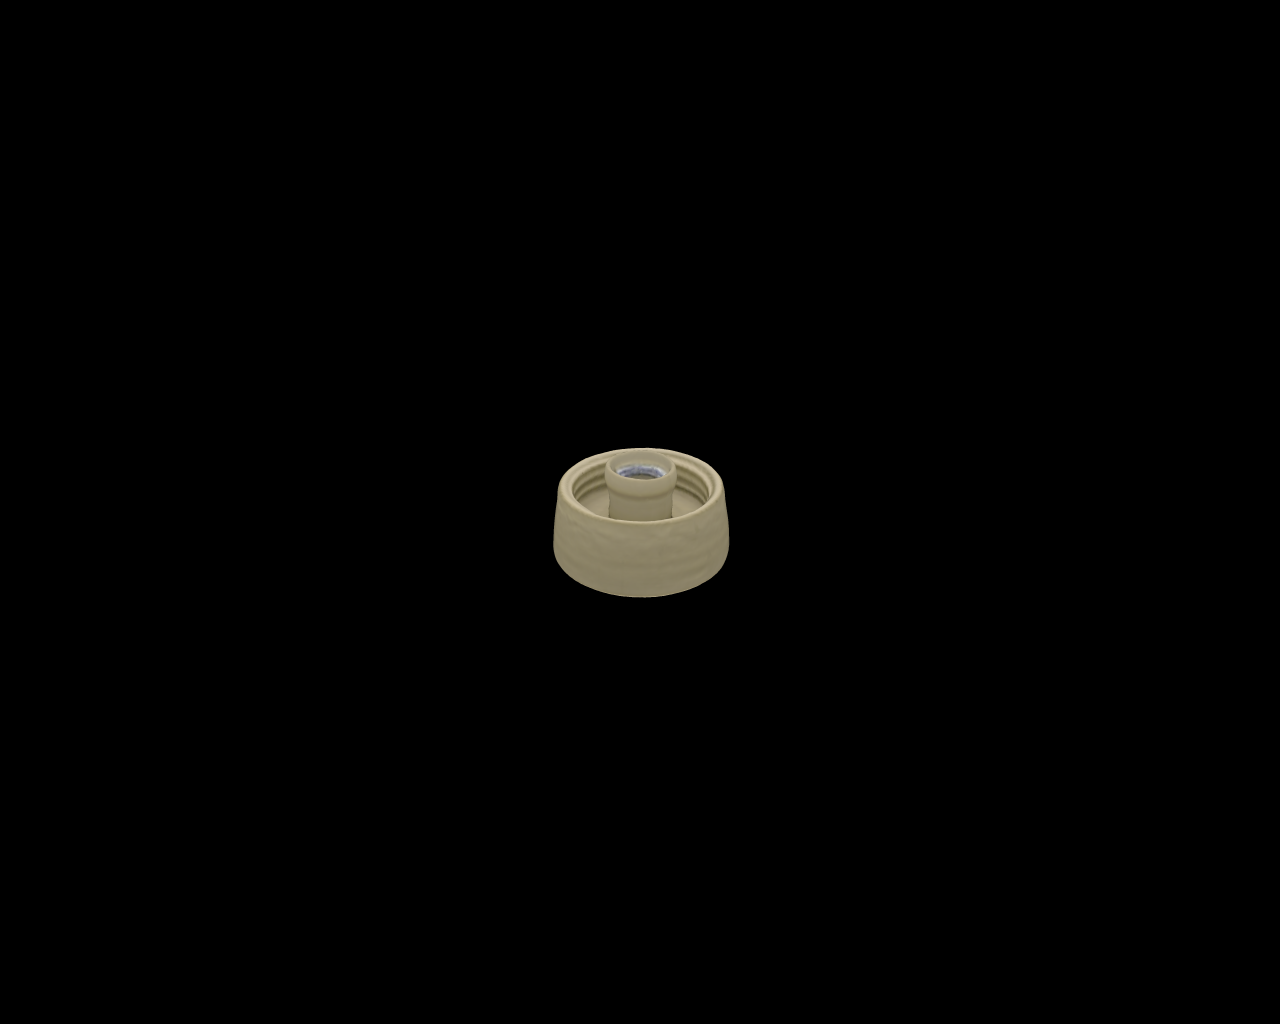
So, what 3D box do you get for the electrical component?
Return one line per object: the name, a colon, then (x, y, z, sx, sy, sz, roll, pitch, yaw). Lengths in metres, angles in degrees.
electrical component: (0.001, -0.003, 0.650, 0.108, 0.060, 0.108, 0, 30, 0)
